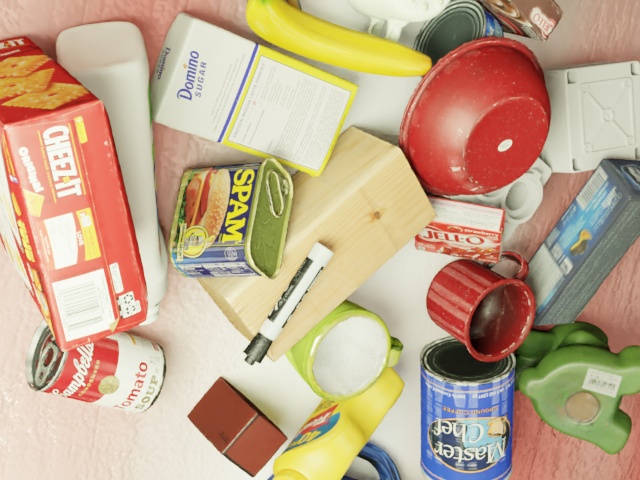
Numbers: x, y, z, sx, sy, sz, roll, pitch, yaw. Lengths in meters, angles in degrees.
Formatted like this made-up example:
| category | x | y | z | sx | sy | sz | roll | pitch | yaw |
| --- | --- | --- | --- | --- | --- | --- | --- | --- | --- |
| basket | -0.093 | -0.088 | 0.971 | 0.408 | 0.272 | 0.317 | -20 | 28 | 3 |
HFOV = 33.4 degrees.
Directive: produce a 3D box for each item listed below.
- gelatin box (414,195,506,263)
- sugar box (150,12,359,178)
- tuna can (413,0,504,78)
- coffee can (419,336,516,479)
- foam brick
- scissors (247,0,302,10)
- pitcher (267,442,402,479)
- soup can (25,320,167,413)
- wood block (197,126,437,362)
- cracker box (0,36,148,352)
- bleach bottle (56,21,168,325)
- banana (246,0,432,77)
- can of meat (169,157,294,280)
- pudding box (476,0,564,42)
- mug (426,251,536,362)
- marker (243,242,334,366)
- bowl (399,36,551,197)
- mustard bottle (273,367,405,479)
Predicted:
| category | x | y | z | sx | sy | sz | roll | pitch | yaw |
| --- | --- | --- | --- | --- | --- | --- | --- | --- | --- |
| gelatin box | 0.137 | -0.010 | 1.060 | 0.073 | 0.089 | 0.030 | 75 | 27 | -64 |
| sugar box | -0.060 | -0.124 | 0.928 | 0.176 | 0.048 | 0.093 | 18 | 100 | -33 |
| tuna can | 0.129 | -0.180 | 0.998 | 0.033 | 0.086 | 0.086 | 28 | 93 | -39 |
| coffee can | 0.159 | 0.189 | 1.160 | 0.102 | 0.103 | 0.140 | -16 | 117 | -27 |
| foam brick | -0.080 | 0.179 | 1.020 | 0.053 | 0.078 | 0.051 | -49 | 129 | -6 |
| scissors | -0.071 | -0.237 | 0.892 | 0.201 | 0.016 | 0.096 | 16 | 100 | -36 |
| pitcher | 0.052 | 0.311 | 1.137 | 0.242 | 0.145 | 0.149 | 23 | 108 | -40 |
| soup can | -0.193 | 0.109 | 0.925 | 0.102 | 0.069 | 0.068 | 22 | 97 | -38 |
| wood block | -0.006 | 0.002 | 0.986 | 0.206 | 0.090 | 0.090 | -41 | 125 | -12 |
| cracker box | -0.196 | -0.043 | 0.765 | 0.072 | 0.214 | 0.164 | -18 | 118 | -20 |
| bleach bottle | -0.161 | -0.043 | 0.875 | 0.068 | 0.102 | 0.251 | -9 | 124 | -10 |
| banana | 0.007 | -0.173 | 0.916 | 0.197 | 0.070 | 0.037 | 14 | 91 | -38 |
| can of meat | -0.077 | -0.017 | 0.913 | 0.057 | 0.084 | 0.102 | 45 | 49 | -54 |
| pudding box | 0.161 | -0.236 | 0.993 | 0.113 | 0.090 | 0.039 | 39 | 85 | -36 |
| mug | 0.173 | 0.060 | 1.128 | 0.093 | 0.082 | 0.117 | 38 | 87 | -37 |
| marker | -0.029 | 0.056 | 0.924 | 0.020 | 0.020 | 0.121 | 35 | 88 | -37 |
| bowl | 0.154 | -0.100 | 0.972 | 0.161 | 0.055 | 0.162 | -15 | 127 | -21 |
| mustard bottle | 0.006 | 0.196 | 1.023 | 0.058 | 0.096 | 0.191 | 51 | 41 | -7 |
